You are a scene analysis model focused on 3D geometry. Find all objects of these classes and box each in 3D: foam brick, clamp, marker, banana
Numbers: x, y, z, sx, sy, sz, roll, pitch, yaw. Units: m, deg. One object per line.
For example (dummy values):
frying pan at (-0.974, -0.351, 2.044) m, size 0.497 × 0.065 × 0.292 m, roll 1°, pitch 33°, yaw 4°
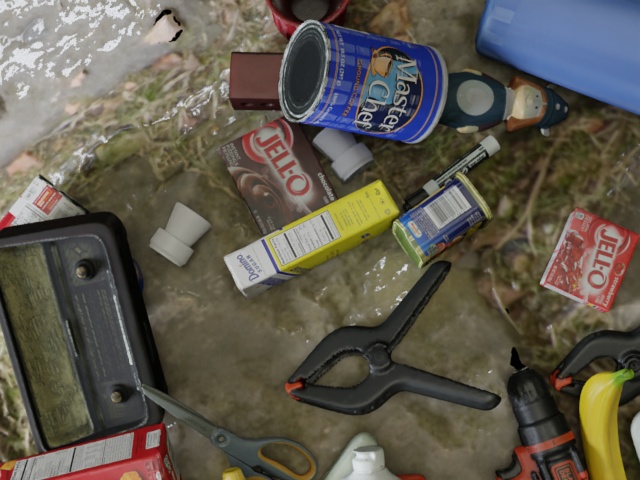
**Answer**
foam brick at (-0.055, -0.168, 1.134) m, size 0.078 × 0.053 × 0.051 m, roll 1°, pitch 82°, yaw 3°
clamp at (0.319, 0.115, 1.087) m, size 0.171 × 0.039 × 0.120 m, roll -5°, pitch 85°, yaw -2°
marker at (0.138, -0.068, 1.130) m, size 0.121 × 0.020 × 0.020 m, roll -37°, pitch 82°, yaw -4°
clamp at (0.065, 0.113, 1.090) m, size 0.210 × 0.036 × 0.164 m, roll -13°, pitch 64°, yaw 7°
banana at (0.285, 0.209, 1.055) m, size 0.037 × 0.070 × 0.198 m, roll -12°, pitch 106°, yaw -9°

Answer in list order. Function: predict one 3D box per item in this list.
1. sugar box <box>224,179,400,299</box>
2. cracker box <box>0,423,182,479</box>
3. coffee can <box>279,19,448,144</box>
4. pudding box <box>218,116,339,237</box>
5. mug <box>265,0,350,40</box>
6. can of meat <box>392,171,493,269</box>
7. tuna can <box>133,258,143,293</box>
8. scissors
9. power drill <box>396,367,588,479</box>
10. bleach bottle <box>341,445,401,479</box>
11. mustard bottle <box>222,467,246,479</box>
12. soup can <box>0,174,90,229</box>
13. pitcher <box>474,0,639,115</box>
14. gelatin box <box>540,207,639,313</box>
sugar box at (-0.007, 0.002, 1.086) m, size 0.176 × 0.093 × 0.048 m, roll -29°, pitch 82°, yaw -2°
cracker box at (-0.232, 0.286, 1.030) m, size 0.213 × 0.072 × 0.164 m, roll -14°, pitch 108°, yaw -2°
coffee can at (0.043, -0.158, 1.076) m, size 0.140 × 0.103 × 0.103 m, roll 7°, pitch 80°, yaw -28°
pudding box at (-0.043, -0.066, 1.124) m, size 0.090 × 0.039 × 0.113 m, roll -27°, pitch 82°, yaw -3°
mug at (-0.008, -0.244, 1.128) m, size 0.093 × 0.081 × 0.117 m, roll -18°, pitch 81°, yaw -2°
can of meat at (0.121, -0.017, 1.082) m, size 0.084 × 0.102 × 0.057 m, roll -35°, pitch 82°, yaw -2°
tuna can at (-0.229, 0.045, 1.114) m, size 0.086 × 0.034 × 0.086 m, roll 0°, pitch 82°, yaw 1°
scissors at (-0.100, 0.216, 1.061) m, size 0.201 × 0.016 × 0.096 m, roll 21°, pitch 94°, yaw -17°
power drill at (0.171, 0.239, 1.064) m, size 0.187 × 0.057 × 0.184 m, roll -21°, pitch 80°, yaw -1°
bleach bottle at (0.067, 0.323, 1.019) m, size 0.103 × 0.068 × 0.251 m, roll -6°, pitch 92°, yaw 26°
mustard bottle at (-0.064, 0.313, 1.031) m, size 0.096 × 0.058 × 0.191 m, roll -11°, pitch 96°, yaw 23°
soup can at (-0.296, -0.009, 1.108) m, size 0.068 × 0.068 × 0.102 m, roll 36°, pitch 83°, yaw 6°
pitcher at (0.292, -0.215, 1.103) m, size 0.243 × 0.149 × 0.145 m, roll 20°, pitch 98°, yaw 7°
gelatin box at (0.281, 0.021, 1.107) m, size 0.073 × 0.030 × 0.089 m, roll 25°, pitch 83°, yaw 5°
